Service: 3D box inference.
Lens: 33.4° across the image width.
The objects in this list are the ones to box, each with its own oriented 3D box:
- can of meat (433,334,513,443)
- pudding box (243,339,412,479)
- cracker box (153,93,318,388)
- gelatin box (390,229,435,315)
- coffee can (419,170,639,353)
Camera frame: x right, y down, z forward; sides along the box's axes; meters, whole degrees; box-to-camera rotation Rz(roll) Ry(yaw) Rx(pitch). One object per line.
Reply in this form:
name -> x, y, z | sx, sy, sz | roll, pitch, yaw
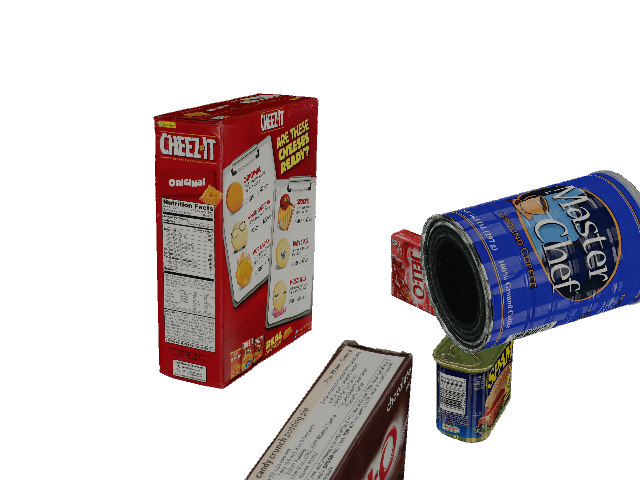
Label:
can of meat -> 0.146, 0.129, 1.009 | 0.058, 0.084, 0.101 | 11, 29, 26
pudding box -> 0.005, 0.110, 0.466 | 0.039, 0.090, 0.113 | 12, 31, 17
cracker box -> -0.068, -0.007, 0.887 | 0.072, 0.214, 0.164 | 8, 16, 25
gelatin box -> 0.122, 0.038, 1.314 | 0.030, 0.089, 0.073 | -25, 35, -37
coffee can -> 0.157, 0.014, 0.775 | 0.140, 0.103, 0.103 | -15, 4, -17
